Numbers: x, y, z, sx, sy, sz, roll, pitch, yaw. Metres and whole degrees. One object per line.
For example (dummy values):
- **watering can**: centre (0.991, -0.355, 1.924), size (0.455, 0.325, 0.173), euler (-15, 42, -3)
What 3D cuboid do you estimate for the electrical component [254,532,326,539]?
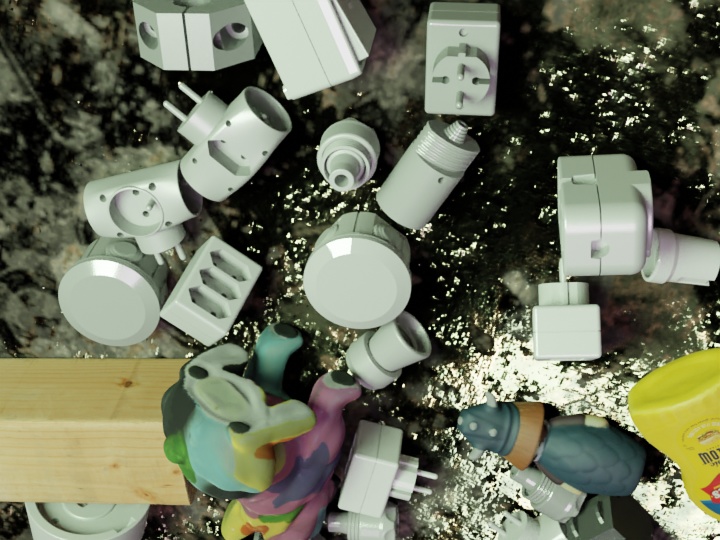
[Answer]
- **electrical component**: centre (-0.065, 0.285, 0.960), size (0.063, 0.121, 0.078), euler (-25, 116, 18)

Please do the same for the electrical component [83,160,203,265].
- **electrical component**: centre (-0.156, -0.038, 0.812), size (0.077, 0.044, 0.079), euler (-12, 120, 14)

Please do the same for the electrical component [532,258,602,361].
- **electrical component**: centre (0.152, 0.029, 0.802), size (0.047, 0.083, 0.075), euler (-2, 84, 9)

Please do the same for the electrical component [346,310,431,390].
- **electrical component**: centre (0.022, 0.064, 0.853), size (0.045, 0.045, 0.055), euler (42, 118, -18)

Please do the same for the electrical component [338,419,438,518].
- **electrical component**: centre (0.027, 0.175, 0.922), size (0.077, 0.047, 0.065), euler (14, 123, -2)

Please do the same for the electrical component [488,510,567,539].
- **electrical component**: centre (0.149, 0.239, 0.949), size (0.079, 0.043, 0.077), euler (38, 119, -16)

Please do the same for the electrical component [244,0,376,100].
- **electrical component**: centre (-0.033, -0.171, 0.701), size (0.061, 0.061, 0.096), euler (-16, 119, 17)

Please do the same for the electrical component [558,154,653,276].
- **electrical component**: centre (0.168, -0.039, 0.738), size (0.059, 0.095, 0.053), euler (-2, 122, 9)

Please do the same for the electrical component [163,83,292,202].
- **electrical component**: centre (-0.103, -0.100, 0.766), size (0.079, 0.043, 0.077), euler (39, 119, -16)

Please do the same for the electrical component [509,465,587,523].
- **electrical component**: centre (0.157, 0.183, 0.913), size (0.062, 0.043, 0.043), euler (30, 121, -9)

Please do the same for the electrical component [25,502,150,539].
- **electrical component**: centre (-0.239, 0.213, 0.949), size (0.108, 0.108, 0.060), euler (12, 129, 0)

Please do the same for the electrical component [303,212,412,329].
- **electrical component**: centre (0.000, 0.000, 0.812), size (0.080, 0.051, 0.080), euler (3, 123, 5)

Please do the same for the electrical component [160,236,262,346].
- **electrical component**: centre (-0.122, 0.022, 0.839), size (0.047, 0.065, 0.077), euler (34, 149, -14)

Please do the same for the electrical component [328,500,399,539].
- **electrical component**: centre (0.003, 0.226, 0.961), size (0.062, 0.043, 0.043), euler (1, 122, 8)

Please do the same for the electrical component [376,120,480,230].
- **electrical component**: centre (0.051, -0.072, 0.763), size (0.043, 0.043, 0.081), euler (29, 121, -11)

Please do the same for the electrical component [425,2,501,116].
- **electrical component**: centre (0.067, -0.131, 0.704), size (0.047, 0.076, 0.065), euler (3, 123, 6)

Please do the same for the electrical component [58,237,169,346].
- **electrical component**: centre (-0.192, 0.016, 0.847), size (0.080, 0.051, 0.080), euler (3, 123, 5)

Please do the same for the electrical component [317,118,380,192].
- **electrical component**: centre (-0.009, -0.077, 0.757), size (0.043, 0.062, 0.043), euler (3, 123, 5)

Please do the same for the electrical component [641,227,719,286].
- **electrical component**: centre (0.233, -0.008, 0.783), size (0.046, 0.040, 0.040), euler (8, 123, -4)
